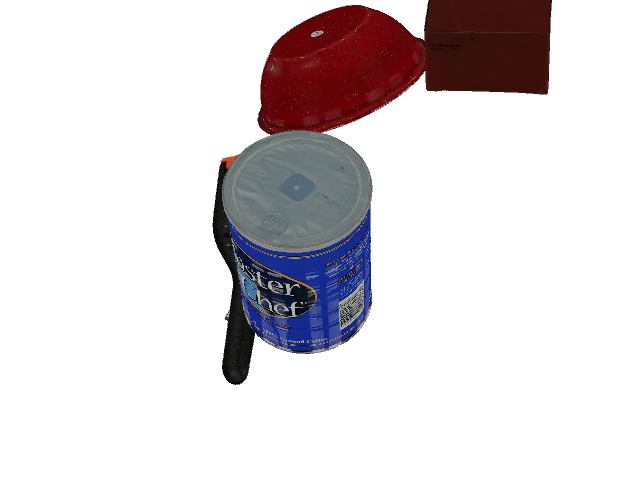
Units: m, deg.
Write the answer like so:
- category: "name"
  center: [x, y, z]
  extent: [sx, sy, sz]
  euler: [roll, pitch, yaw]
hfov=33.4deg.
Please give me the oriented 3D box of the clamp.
- category: "clamp"
  center: [-0.054, 0.021, 1.032]
  extent: [0.036, 0.210, 0.164]
  euler: [-10, 0, 33]

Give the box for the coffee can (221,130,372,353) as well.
- category: "coffee can"
  center: [-0.013, 0.004, 0.779]
  extent: [0.103, 0.103, 0.140]
  euler: [0, -36, 3]

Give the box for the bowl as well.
- category: "bowl"
  center: [0.009, -0.154, 0.908]
  extent: [0.162, 0.055, 0.162]
  euler: [-21, 29, 12]

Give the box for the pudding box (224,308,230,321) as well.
- category: "pudding box"
  center: [-0.060, 0.048, 1.264]
  extent: [0.039, 0.090, 0.113]
  euler: [32, 28, 5]

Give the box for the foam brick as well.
- category: "foam brick"
  center: [0.106, -0.128, 0.670]
  extent: [0.078, 0.051, 0.053]
  euler: [4, -38, 11]
